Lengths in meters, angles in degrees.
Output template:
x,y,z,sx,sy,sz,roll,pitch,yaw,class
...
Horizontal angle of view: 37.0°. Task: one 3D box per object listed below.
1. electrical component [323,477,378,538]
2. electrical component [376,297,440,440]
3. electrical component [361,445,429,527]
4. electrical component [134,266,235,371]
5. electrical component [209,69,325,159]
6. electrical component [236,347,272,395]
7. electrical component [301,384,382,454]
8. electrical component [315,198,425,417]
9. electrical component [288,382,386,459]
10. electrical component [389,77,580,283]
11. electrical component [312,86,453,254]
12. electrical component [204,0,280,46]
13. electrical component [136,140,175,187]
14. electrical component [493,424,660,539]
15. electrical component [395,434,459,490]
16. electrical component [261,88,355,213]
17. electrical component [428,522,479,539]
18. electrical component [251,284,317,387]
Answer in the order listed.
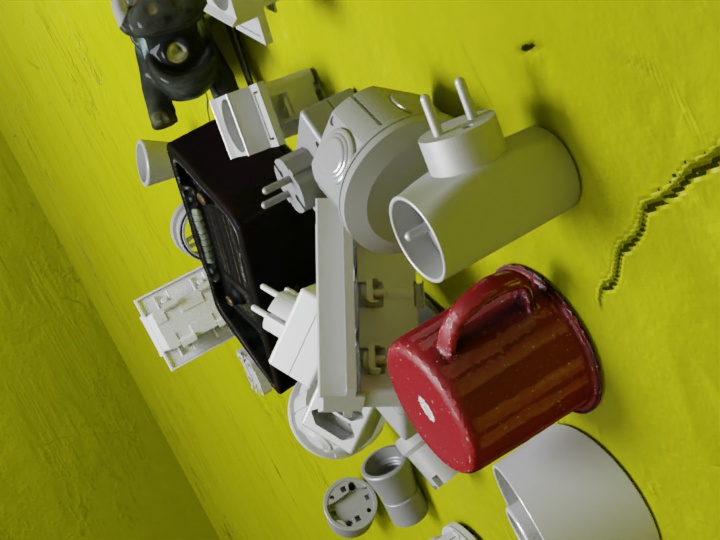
x,y,z,sx,sy,sz,roll,pitch,yaw,class
-0.010,0.247,1.112,0.055,0.055,0.047,54,164,22,electrical component
0.033,0.059,0.708,0.096,0.062,0.061,47,157,36,electrical component
0.033,0.191,0.935,0.044,0.044,0.065,27,146,60,electrical component
-0.149,0.036,1.064,0.078,0.121,0.063,62,159,-2,electrical component
-0.059,-0.104,0.710,0.081,0.064,0.042,9,122,68,electrical component
-0.084,0.087,1.058,0.042,0.064,0.081,28,143,61,electrical component
0.004,0.083,0.815,0.047,0.076,0.083,29,111,15,electrical component
0.005,0.021,0.649,0.078,0.063,0.121,97,172,-71,electrical component
-0.016,0.115,0.897,0.080,0.080,0.051,60,156,5,electrical component
0.050,-0.046,0.485,0.044,0.077,0.079,17,133,64,electrical component
0.018,-0.053,0.559,0.051,0.080,0.080,51,160,43,electrical component
-0.060,-0.175,0.612,0.042,0.064,0.081,41,152,50,electrical component
-0.174,-0.104,1.016,0.044,0.065,0.044,171,90,-67,electrical component
0.122,0.142,0.627,0.099,0.064,0.099,62,176,8,electrical component
0.055,0.135,0.799,0.046,0.040,0.040,52,160,10,electrical component
-0.029,-0.060,0.676,0.047,0.076,0.083,56,161,17,electrical component
0.080,0.253,0.883,0.080,0.051,0.080,51,159,28,electrical component
-0.047,0.038,0.811,0.077,0.047,0.065,30,107,15,electrical component
